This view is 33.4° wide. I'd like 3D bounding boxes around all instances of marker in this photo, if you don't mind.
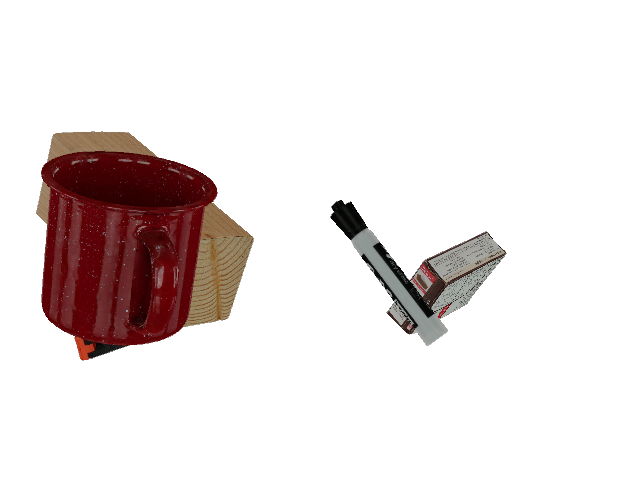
[{"bbox_3d":[0.047,0.021,0.758,0.020,0.121,0.020,-36,-8,-6],"label":"marker"}]

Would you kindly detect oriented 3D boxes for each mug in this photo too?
[{"bbox_3d":[-0.101,0.009,0.570,0.093,0.081,0.117,-2,24,-31],"label":"mug"}]

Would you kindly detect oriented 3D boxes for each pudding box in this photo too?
[{"bbox_3d":[0.134,0.045,1.128,0.113,0.039,0.090,-24,-26,-44],"label":"pudding box"}]

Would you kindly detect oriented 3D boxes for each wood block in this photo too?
[{"bbox_3d":[-0.166,-0.015,0.980,0.090,0.091,0.206,-6,34,-45],"label":"wood block"}]

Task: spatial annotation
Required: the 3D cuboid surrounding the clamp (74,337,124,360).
[{"bbox_3d":[-0.195,0.078,1.170,0.120,0.039,0.171,-6,25,30],"label":"clamp"}]
